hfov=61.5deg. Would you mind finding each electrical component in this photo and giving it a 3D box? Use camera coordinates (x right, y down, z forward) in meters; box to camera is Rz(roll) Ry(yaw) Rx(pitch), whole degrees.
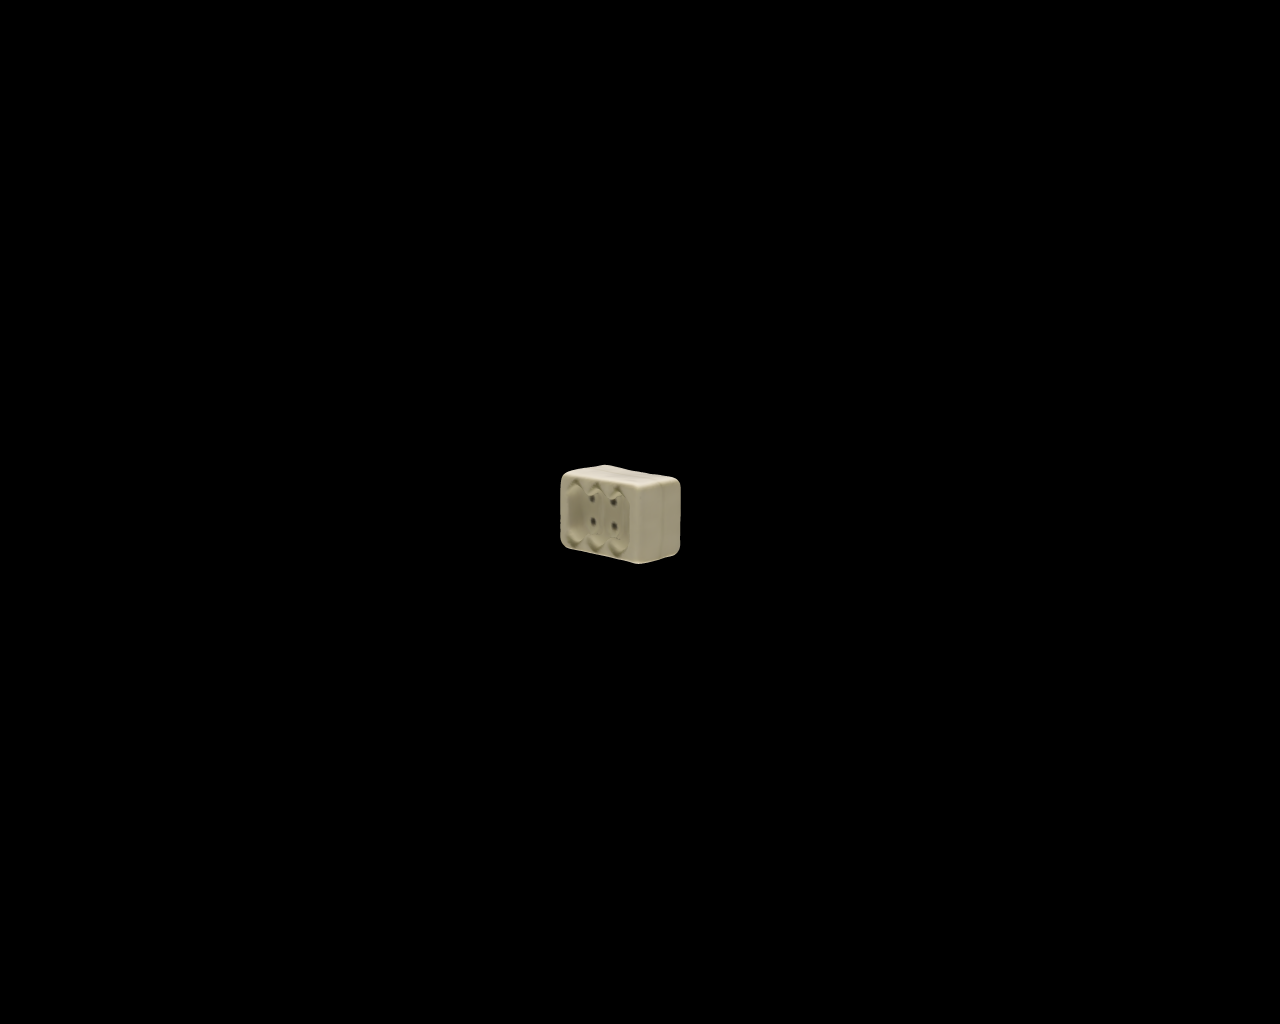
[{"bbox_3d":[0.001,-0.003,0.650,0.066,0.047,0.077,11,17,42],"label":"electrical component"}]
